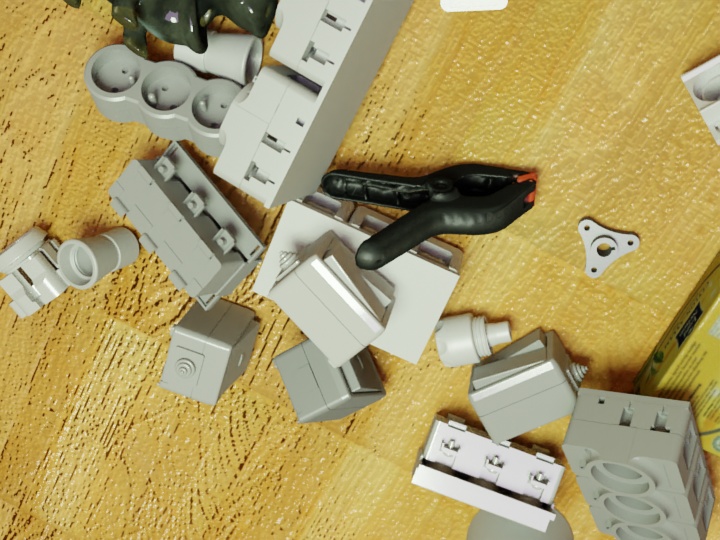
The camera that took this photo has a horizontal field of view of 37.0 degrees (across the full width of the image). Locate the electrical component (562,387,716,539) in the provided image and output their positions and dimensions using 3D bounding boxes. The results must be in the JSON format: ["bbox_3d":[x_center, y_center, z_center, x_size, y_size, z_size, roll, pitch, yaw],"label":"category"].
[{"bbox_3d":[0.228,0.168,0.873,0.089,0.061,0.150,5,143,31],"label":"electrical component"}]

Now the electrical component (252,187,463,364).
[{"bbox_3d":[0.000,0.000,0.897,0.150,0.061,0.089,24,113,0],"label":"electrical component"}]

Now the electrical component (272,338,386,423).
[{"bbox_3d":[-0.019,0.090,0.922,0.061,0.096,0.061,-29,75,19],"label":"electrical component"}]

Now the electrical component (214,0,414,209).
[{"bbox_3d":[-0.035,-0.147,0.810,0.060,0.105,0.186,31,108,9],"label":"electrical component"}]

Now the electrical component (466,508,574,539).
[{"bbox_3d":[0.145,0.265,0.987,0.099,0.064,0.099,8,126,11],"label":"electrical component"}]

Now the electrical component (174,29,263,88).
[{"bbox_3d":[-0.116,-0.174,0.862,0.065,0.044,0.044,15,113,9],"label":"electrical component"}]

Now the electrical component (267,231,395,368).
[{"bbox_3d":[-0.023,0.015,0.838,0.061,0.061,0.096,-39,100,21],"label":"electrical component"}]

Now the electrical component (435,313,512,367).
[{"bbox_3d":[0.097,0.057,0.912,0.062,0.043,0.043,-12,109,13],"label":"electrical component"}]

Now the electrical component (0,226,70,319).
[{"bbox_3d":[-0.288,-0.001,0.952,0.078,0.058,0.057,-32,106,20],"label":"electrical component"}]

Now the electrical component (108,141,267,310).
[{"bbox_3d":[-0.146,-0.036,0.886,0.078,0.063,0.121,-46,76,22],"label":"electrical component"}]

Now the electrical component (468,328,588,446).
[{"bbox_3d":[0.143,0.093,0.907,0.096,0.061,0.061,-26,105,18],"label":"electrical component"}]

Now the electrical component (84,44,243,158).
[{"bbox_3d":[-0.152,-0.130,0.876,0.138,0.073,0.052,20,72,7],"label":"electrical component"}]

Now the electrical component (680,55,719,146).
[{"bbox_3d":[0.307,-0.139,0.782,0.121,0.078,0.063,-29,133,19],"label":"electrical component"}]

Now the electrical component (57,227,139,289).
[{"bbox_3d":[-0.223,-0.013,0.930,0.044,0.065,0.044,10,111,27],"label":"electrical component"}]

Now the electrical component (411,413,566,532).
[{"bbox_3d":[0.113,0.174,0.942,0.121,0.079,0.063,20,91,2],"label":"electrical component"}]

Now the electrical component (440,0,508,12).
[{"bbox_3d":[0.084,-0.239,0.791,0.050,0.055,0.089,0,111,10],"label":"electrical component"}]

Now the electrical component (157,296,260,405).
[{"bbox_3d":[-0.130,0.071,0.929,0.061,0.096,0.061,19,113,3],"label":"electrical component"}]
